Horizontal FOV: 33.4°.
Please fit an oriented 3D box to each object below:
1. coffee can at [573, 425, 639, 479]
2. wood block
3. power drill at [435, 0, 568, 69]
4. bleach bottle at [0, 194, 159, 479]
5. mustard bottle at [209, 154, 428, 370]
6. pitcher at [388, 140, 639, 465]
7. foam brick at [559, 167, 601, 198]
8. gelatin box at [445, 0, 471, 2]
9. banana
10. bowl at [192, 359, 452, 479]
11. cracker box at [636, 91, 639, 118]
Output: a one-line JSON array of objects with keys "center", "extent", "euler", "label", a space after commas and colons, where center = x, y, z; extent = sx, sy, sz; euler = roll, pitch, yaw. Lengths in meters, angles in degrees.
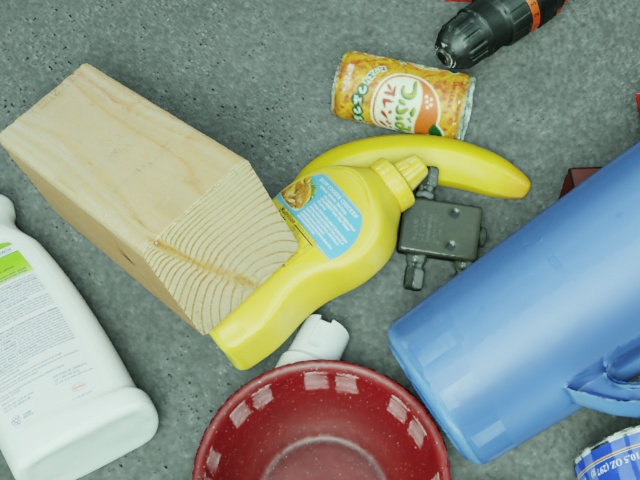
[{"center": [0.219, 0.188, 0.630], "extent": [0.102, 0.103, 0.140], "euler": [-9, 60, -3], "label": "coffee can"}, {"center": [-0.123, -0.034, 0.735], "extent": [0.090, 0.090, 0.206], "euler": [-44, 46, -14], "label": "wood block"}, {"center": [0.118, -0.238, 0.874], "extent": [0.184, 0.057, 0.188], "euler": [-37, 70, -19], "label": "power drill"}, {"center": [-0.211, 0.047, 0.751], "extent": [0.102, 0.068, 0.251], "euler": [-26, 60, -14], "label": "bleach bottle"}, {"center": [-0.005, 0.001, 0.750], "extent": [0.191, 0.058, 0.096], "euler": [-36, 48, -5], "label": "mustard bottle"}, {"center": [0.172, 0.042, 0.673], "extent": [0.243, 0.149, 0.145], "euler": [-34, 87, 2], "label": "pitcher"}, {"center": [0.220, -0.020, 0.780], "extent": [0.078, 0.053, 0.051], "euler": [-2, 60, 0], "label": "foam brick"}, {"center": [0.146, -0.247, 0.927], "extent": [0.073, 0.030, 0.089], "euler": [3, 60, 4], "label": "gelatin box"}, {"center": [0.058, -0.047, 0.813], "extent": [0.197, 0.037, 0.069], "euler": [-12, 90, -2], "label": "banana"}, {"center": [0.002, 0.160, 0.681], "extent": [0.162, 0.055, 0.162], "euler": [-1, 60, 2], "label": "bowl"}, {"center": [0.364, -0.093, 0.759], "extent": [0.164, 0.072, 0.214], "euler": [-35, 37, -17], "label": "cracker box"}]
